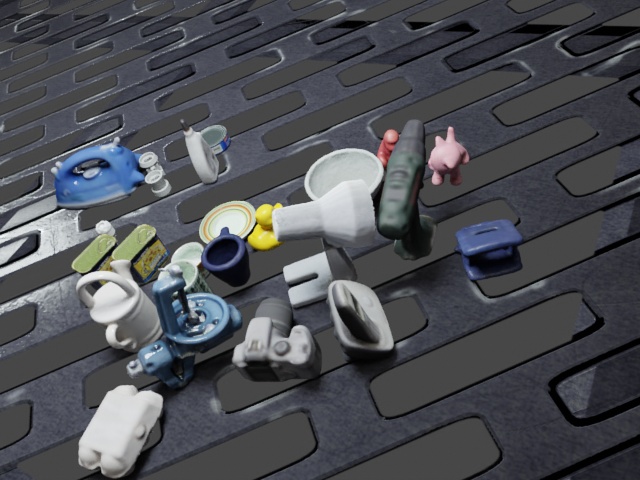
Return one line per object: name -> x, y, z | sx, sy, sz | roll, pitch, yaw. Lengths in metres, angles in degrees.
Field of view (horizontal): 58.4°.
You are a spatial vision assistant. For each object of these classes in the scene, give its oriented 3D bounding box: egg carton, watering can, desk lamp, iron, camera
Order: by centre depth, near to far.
egg carton -> -0.335, 0.323, 0.972 | 0.107, 0.069, 0.150 | 6, 53, 23
camera -> -0.073, 0.166, 0.996 | 0.143, 0.101, 0.137 | -5, 50, 15
desk lamp -> 0.009, 0.004, 1.030 | 0.203, 0.214, 0.117 | -20, 47, 2
watering can -> -0.382, 0.116, 1.080 | 0.101, 0.194, 0.172 | -30, 48, -7
iron -> -0.570, -0.167, 1.422 | 0.258, 0.142, 0.118 | -18, 48, 4

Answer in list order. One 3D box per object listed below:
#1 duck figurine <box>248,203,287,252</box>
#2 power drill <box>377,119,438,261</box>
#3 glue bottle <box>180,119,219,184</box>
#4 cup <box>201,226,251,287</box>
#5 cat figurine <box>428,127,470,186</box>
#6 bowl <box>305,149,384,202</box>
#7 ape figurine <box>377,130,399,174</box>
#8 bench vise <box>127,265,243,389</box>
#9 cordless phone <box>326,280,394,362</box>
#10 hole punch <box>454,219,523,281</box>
duck figurine -> -0.110, -0.033, 1.188 | 0.105, 0.086, 0.077 | -39, 50, -15
power drill -> 0.163, -0.073, 1.046 | 0.075, 0.209, 0.230 | 4, 52, 22
glue bottle -> -0.287, -0.216, 1.345 | 0.037, 0.173, 0.078 | -9, 49, 12
cup -> -0.178, 0.040, 1.144 | 0.091, 0.095, 0.117 | -14, 48, 7
cat figurine -> 0.258, -0.173, 1.160 | 0.067, 0.118, 0.128 | 5, 53, 23
bowl -> 0.056, -0.111, 1.206 | 0.167, 0.075, 0.167 | -9, 49, 11
ape figurine -> 0.156, -0.196, 1.233 | 0.077, 0.092, 0.076 | -13, 48, 8
bench vise -> -0.244, 0.154, 0.984 | 0.121, 0.220, 0.208 | 19, 59, 31
cordless phone -> 0.053, 0.105, 0.947 | 0.094, 0.185, 0.147 | -21, 47, 1
hole punch -> 0.296, 0.005, 1.015 | 0.108, 0.091, 0.101 | -14, 48, 7
